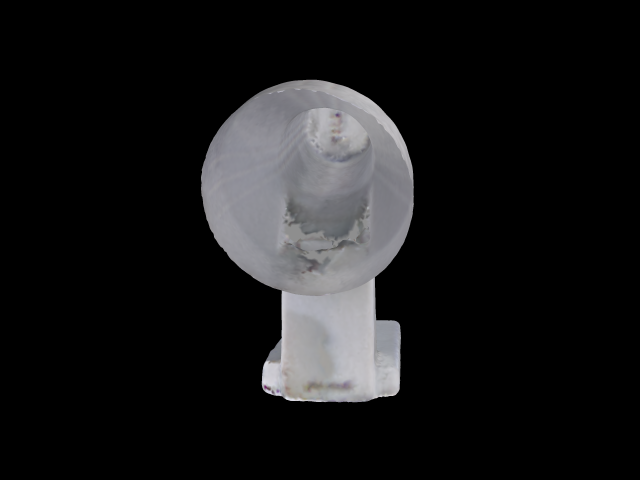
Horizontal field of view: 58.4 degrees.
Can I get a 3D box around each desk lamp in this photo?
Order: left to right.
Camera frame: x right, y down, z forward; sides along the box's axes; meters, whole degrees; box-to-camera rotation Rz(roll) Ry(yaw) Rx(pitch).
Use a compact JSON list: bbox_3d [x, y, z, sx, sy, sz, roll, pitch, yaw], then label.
[{"bbox_3d":[0.004,0.001,0.400,0.117,0.213,0.203,1,9,8],"label":"desk lamp"}]
